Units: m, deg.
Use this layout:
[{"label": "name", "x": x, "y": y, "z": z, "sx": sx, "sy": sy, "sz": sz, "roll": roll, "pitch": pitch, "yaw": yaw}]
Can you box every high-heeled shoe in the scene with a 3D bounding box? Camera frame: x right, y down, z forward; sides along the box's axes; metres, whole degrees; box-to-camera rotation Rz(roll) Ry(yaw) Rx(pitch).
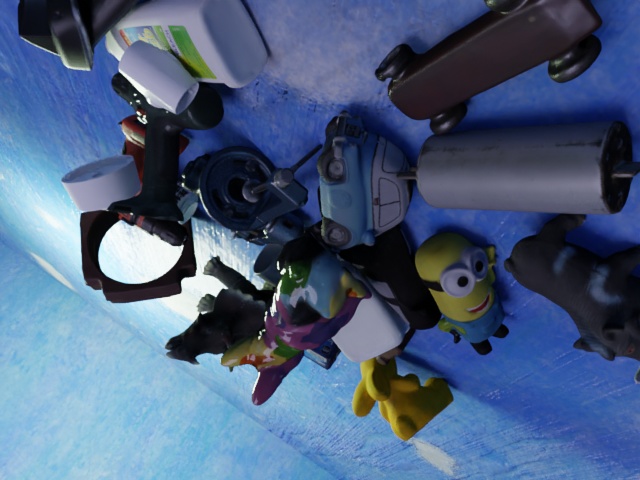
[{"label": "high-heeled shoe", "x": 0.086, "y": 0.023, "z": 0.757, "sx": 0.249, "sy": 0.086, "sz": 0.145, "roll": 54, "pitch": -175, "yaw": 5}]

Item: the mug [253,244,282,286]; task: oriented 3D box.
[{"label": "mug", "x": -0.043, "y": 0.055, "z": 0.904, "sx": 0.107, "sy": 0.081, "sz": 0.110, "roll": 38, "pitch": 174, "yaw": -26}]

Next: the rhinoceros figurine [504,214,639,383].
[{"label": "rhinoceros figurine", "x": 0.273, "y": 0.056, "z": 0.517, "sx": 0.190, "sy": 0.112, "sz": 0.073, "roll": 39, "pitch": 151, "yaw": 14}]

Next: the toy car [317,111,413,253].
[{"label": "toy car", "x": 0.054, "y": -0.063, "z": 0.611, "sx": 0.103, "sy": 0.109, "sz": 0.161, "roll": 4, "pitch": 133, "yaw": 8}]

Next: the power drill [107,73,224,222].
[{"label": "power drill", "x": -0.229, "y": -0.131, "z": 0.735, "sx": 0.232, "sy": 0.207, "sz": 0.086, "roll": 12, "pitch": 177, "yaw": 39}]

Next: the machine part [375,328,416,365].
[{"label": "machine part", "x": 0.075, "y": 0.142, "z": 0.933, "sx": 0.179, "sy": 0.056, "sz": 0.179, "roll": 28, "pitch": 150, "yaw": 18}]

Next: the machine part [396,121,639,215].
[{"label": "machine part", "x": 0.176, "y": -0.063, "z": 0.480, "sx": 0.243, "sy": 0.079, "sz": 0.079, "roll": 5, "pitch": 139, "yaw": 44}]

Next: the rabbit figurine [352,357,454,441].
[{"label": "rabbit figurine", "x": 0.129, "y": 0.276, "z": 0.984, "sx": 0.173, "sy": 0.162, "sz": 0.122, "roll": 56, "pitch": 131, "yaw": 23}]

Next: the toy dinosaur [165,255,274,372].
[{"label": "toy dinosaur", "x": -0.087, "y": 0.133, "z": 0.925, "sx": 0.192, "sy": 0.131, "sz": 0.404, "roll": 35, "pitch": -169, "yaw": 31}]

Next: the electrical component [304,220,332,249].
[{"label": "electrical component", "x": -0.002, "y": -0.002, "z": 0.760, "sx": 0.021, "sy": 0.094, "sz": 0.063, "roll": 49, "pitch": 159, "yaw": 25}]

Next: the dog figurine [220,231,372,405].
[{"label": "dog figurine", "x": -0.042, "y": 0.108, "z": 0.694, "sx": 0.109, "sy": 0.219, "sz": 0.191, "roll": 42, "pitch": -179, "yaw": 19}]

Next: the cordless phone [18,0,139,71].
[{"label": "cordless phone", "x": -0.258, "y": -0.300, "z": 0.616, "sx": 0.184, "sy": 0.146, "sz": 0.088, "roll": -26, "pitch": 155, "yaw": 27}]

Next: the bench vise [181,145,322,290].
[{"label": "bench vise", "x": -0.078, "y": -0.050, "z": 0.750, "sx": 0.223, "sy": 0.129, "sz": 0.241, "roll": 43, "pitch": 156, "yaw": -17}]

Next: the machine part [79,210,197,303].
[{"label": "machine part", "x": -0.341, "y": 0.012, "z": 1.020, "sx": 0.201, "sy": 0.201, "sz": 0.087, "roll": -8, "pitch": 161, "yaw": -11}]

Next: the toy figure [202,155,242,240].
[{"label": "toy figure", "x": -0.154, "y": -0.065, "z": 0.869, "sx": 0.058, "sy": 0.064, "sz": 0.154, "roll": -4, "pitch": 132, "yaw": 35}]

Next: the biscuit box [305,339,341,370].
[{"label": "biscuit box", "x": -0.048, "y": 0.195, "z": 1.147, "sx": 0.203, "sy": 0.063, "sz": 0.059, "roll": 27, "pitch": 150, "yaw": 17}]

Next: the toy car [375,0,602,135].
[{"label": "toy car", "x": 0.127, "y": -0.147, "z": 0.432, "sx": 0.089, "sy": 0.053, "sz": 0.202, "roll": 40, "pitch": 157, "yaw": -17}]

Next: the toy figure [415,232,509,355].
[{"label": "toy figure", "x": 0.178, "y": 0.069, "z": 0.677, "sx": 0.089, "sy": 0.082, "sz": 0.180, "roll": 7, "pitch": 143, "yaw": 40}]
